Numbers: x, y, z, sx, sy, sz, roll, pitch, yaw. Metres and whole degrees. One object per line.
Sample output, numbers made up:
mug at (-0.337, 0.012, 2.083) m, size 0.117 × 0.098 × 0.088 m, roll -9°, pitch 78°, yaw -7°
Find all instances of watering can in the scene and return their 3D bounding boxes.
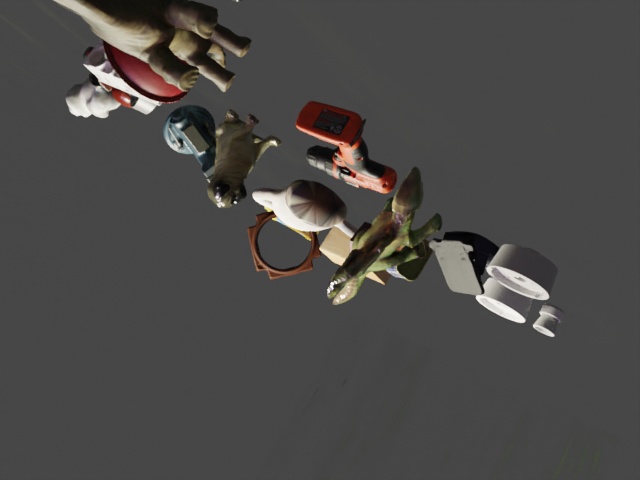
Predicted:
watering can at (0.004, -0.065, 1.286) m, size 0.346 × 0.105 × 0.223 m, roll 19°, pitch 171°, yaw -16°

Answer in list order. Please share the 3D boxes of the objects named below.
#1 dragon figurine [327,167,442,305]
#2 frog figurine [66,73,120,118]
dragon figurine at (0.081, 0.031, 0.942) m, size 0.123 × 0.403 × 0.245 m, roll 44°, pitch -148°, yaw 16°
frog figurine at (-0.588, -0.371, 1.346) m, size 0.123 × 0.157 × 0.139 m, roll 0°, pitch -125°, yaw -49°
